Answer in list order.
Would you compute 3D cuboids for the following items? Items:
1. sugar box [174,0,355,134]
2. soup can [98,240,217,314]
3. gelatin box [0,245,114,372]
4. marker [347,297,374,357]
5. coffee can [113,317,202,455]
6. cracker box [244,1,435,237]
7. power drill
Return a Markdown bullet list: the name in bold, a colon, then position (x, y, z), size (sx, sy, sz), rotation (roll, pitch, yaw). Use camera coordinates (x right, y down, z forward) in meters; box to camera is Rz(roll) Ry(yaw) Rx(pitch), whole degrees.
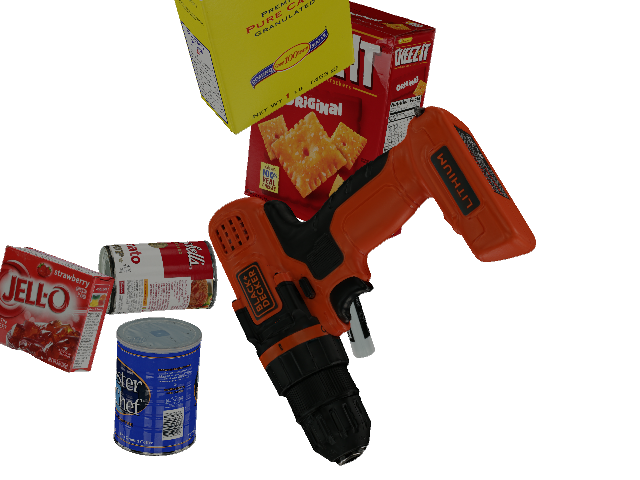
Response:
- **sugar box**: position (-0.033, -0.144, 0.579), size (0.093, 0.048, 0.176), rotation (-34, -27, -14)
- **soup can**: position (-0.158, 0.036, 1.032), size (0.102, 0.068, 0.069), rotation (-2, 1, -22)
- **gelatin box**: position (-0.204, 0.050, 0.795), size (0.089, 0.073, 0.030), rotation (18, 4, 25)
- **marker**: position (0.021, 0.040, 0.892), size (0.020, 0.121, 0.020), rotation (-16, 14, 4)
- **coffee can**: position (-0.200, 0.177, 1.307), size (0.103, 0.140, 0.103), rotation (4, 16, -1)
- **cracker box**: position (0.012, -0.121, 1.046), size (0.164, 0.214, 0.071), rotation (25, 31, 33)
- **power drill**: position (0.033, 0.021, 0.658), size (0.188, 0.184, 0.057), rotation (-33, -17, 18)
